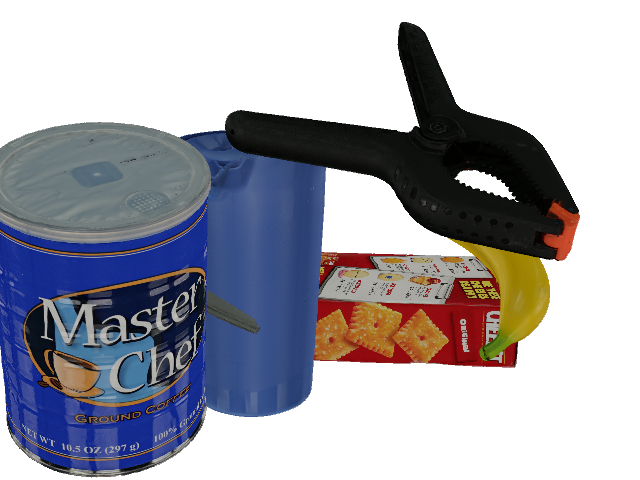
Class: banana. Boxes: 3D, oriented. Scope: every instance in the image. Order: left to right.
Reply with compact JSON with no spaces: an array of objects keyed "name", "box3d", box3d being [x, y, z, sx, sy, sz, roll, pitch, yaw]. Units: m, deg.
[{"name":"banana","box3d":[0.136,0.017,0.836,0.069,0.037,0.198,-7,33,-4]}]

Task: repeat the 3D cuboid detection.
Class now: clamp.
[{"name":"clamp","box3d":[0.057,-0.051,0.630,0.164,0.036,0.210,-27,52,-25]}]

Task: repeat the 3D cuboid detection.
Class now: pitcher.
[{"name":"pitcher","box3d":[-0.055,0.023,0.950,0.149,0.243,0.145,-5,17,-21]}]

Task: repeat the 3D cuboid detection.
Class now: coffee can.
[{"name":"coffee can","box3d":[-0.105,0.028,0.517,0.103,0.140,0.103,3,32,-2]}]

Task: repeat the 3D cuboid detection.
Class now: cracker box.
[{"name":"cracker box","box3d":[0.087,0.068,1.080,0.214,0.072,0.164,2,16,6]}]

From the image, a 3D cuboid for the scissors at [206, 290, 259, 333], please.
[{"name":"scissors","box3d":[-0.126,0.000,0.755,0.202,0.096,0.016,16,-38,5]}]
